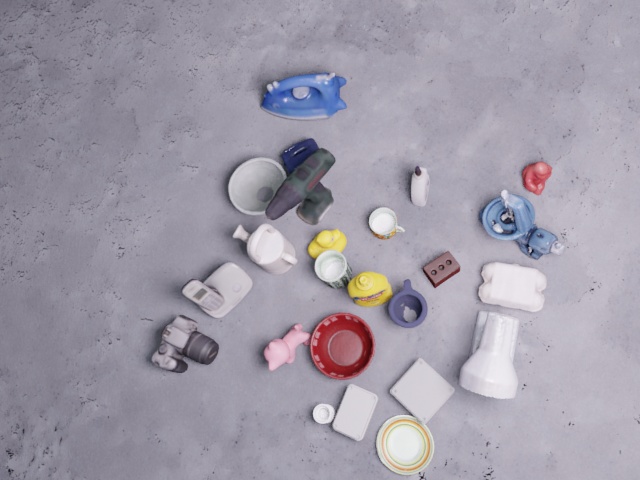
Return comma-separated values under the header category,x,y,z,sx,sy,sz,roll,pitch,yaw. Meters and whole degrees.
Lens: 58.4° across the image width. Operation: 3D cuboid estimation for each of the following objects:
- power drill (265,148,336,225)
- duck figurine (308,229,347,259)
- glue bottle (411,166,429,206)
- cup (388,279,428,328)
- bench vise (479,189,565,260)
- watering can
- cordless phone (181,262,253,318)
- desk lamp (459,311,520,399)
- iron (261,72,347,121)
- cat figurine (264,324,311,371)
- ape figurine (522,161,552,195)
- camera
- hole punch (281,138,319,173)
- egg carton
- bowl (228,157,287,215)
category,x,y,z,sx,sy,sz,roll,pitch,yaw
power drill,-0.037,-0.116,1.459,0.075,0.209,0.230,33,83,19
duck figurine,0.014,0.005,1.477,0.104,0.086,0.077,-27,70,3
glue bottle,0.248,-0.146,1.426,0.037,0.173,0.078,11,76,15
cup,0.214,0.159,1.383,0.091,0.095,0.118,-4,73,11
bench vise,0.473,-0.049,1.323,0.207,0.220,0.121,17,78,17
watering can,-0.141,0.017,1.450,0.172,0.194,0.101,3,74,13
cordless phone,-0.263,0.115,1.451,0.094,0.185,0.147,41,86,20
desk lamp,0.378,0.245,1.258,0.117,0.214,0.203,10,76,15
iron,-0.059,-0.412,1.589,0.258,0.142,0.118,-4,73,11
cat figurine,-0.087,0.260,1.406,0.067,0.118,0.128,39,85,20
ape figurine,0.538,-0.163,1.411,0.078,0.092,0.076,-29,70,3
camera,-0.340,0.279,1.464,0.136,0.101,0.143,23,80,18
hole punch,-0.048,-0.223,1.557,0.108,0.091,0.101,-30,70,2
egg carton,0.456,0.110,1.359,0.150,0.069,0.107,9,76,15
bowl,-0.160,-0.136,1.563,0.167,0.075,0.167,-3,73,11
